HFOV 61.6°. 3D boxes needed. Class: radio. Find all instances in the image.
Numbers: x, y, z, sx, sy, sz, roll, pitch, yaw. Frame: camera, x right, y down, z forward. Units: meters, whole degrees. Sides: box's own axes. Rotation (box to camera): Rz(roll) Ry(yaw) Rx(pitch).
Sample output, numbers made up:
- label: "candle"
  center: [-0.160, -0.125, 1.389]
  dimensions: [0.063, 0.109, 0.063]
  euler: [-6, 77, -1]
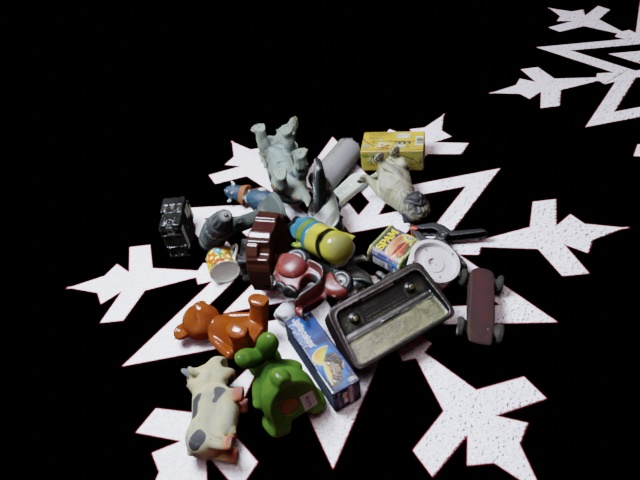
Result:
- label: "radio"
  center: [0.130, 0.147, 1.046]
  dimensions: [0.230, 0.073, 0.131]
  euler: [-26, 75, -17]

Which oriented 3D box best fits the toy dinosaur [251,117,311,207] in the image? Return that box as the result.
- label: "toy dinosaur"
  center: [-0.085, -0.172, 1.384]
  dimensions: [0.131, 0.192, 0.405]
  euler: [-15, 53, 0]

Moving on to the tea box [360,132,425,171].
- label: "tea box"
  center: [0.201, -0.243, 1.471]
  dimensions: [0.170, 0.068, 0.098]
  euler: [2, 44, 15]

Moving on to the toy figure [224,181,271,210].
- label: "toy figure"
  center: [-0.182, -0.111, 1.416]
  dimensions: [0.155, 0.057, 0.064]
  euler: [19, 74, 23]

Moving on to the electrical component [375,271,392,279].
- label: "electrical component"
  center: [0.148, 0.102, 1.160]
  dimensions: [0.063, 0.021, 0.094]
  euler: [-38, 51, -25]

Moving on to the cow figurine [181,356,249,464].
- label: "cow figurine"
  center: [-0.199, 0.302, 0.983]
  dimensions: [0.127, 0.085, 0.195]
  euler: [1, 45, 3]

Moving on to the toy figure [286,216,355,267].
- label: "toy figure"
  center: [-0.004, 0.000, 1.157]
  dimensions: [0.180, 0.089, 0.082]
  euler: [29, 101, 39]

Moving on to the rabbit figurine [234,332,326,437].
- label: "rabbit figurine"
  center: [-0.095, 0.248, 0.984]
  dimensions: [0.121, 0.158, 0.170]
  euler: [-36, 33, -12]

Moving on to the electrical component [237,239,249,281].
- label: "electrical component"
  center: [-0.156, 0.030, 1.256]
  dimensions: [0.048, 0.074, 0.119]
  euler: [-3, 48, 6]

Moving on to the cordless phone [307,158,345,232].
- label: "cordless phone"
  center: [0.010, -0.089, 1.267]
  dimensions: [0.089, 0.184, 0.147]
  euler: [-7, 43, -2]

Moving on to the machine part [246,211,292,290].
- label: "machine part"
  center: [-0.111, 0.025, 1.187]
  dimensions: [0.056, 0.179, 0.179]
  euler: [3, 45, 13]

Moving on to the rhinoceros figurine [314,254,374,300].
- label: "rhinoceros figurine"
  center: [0.054, 0.078, 1.166]
  dimensions: [0.112, 0.073, 0.190]
  euler: [-24, 45, -16]

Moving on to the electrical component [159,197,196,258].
- label: "electrical component"
  center: [-0.354, -0.040, 1.338]
  dimensions: [0.058, 0.114, 0.134]
  euler: [-4, 44, 0]

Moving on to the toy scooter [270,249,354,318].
- label: "toy scooter"
  center: [-0.035, 0.093, 1.090]
  dimensions: [0.184, 0.075, 0.135]
  euler: [22, 52, 31]

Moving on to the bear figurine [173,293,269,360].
- label: "bear figurine"
  center: [-0.205, 0.162, 1.095]
  dimensions: [0.196, 0.131, 0.120]
  euler: [20, 47, 20]

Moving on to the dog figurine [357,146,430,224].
- label: "dog figurine"
  center: [0.212, -0.126, 1.349]
  dimensions: [0.191, 0.121, 0.172]
  euler: [47, 44, 13]

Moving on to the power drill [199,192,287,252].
- label: "power drill"
  center: [-0.183, -0.043, 1.266]
  dimensions: [0.207, 0.232, 0.086]
  euler: [-31, 87, -35]

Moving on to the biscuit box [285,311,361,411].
- label: "biscuit box"
  center: [0.002, 0.225, 1.032]
  dimensions: [0.059, 0.062, 0.203]
  euler: [-25, 45, -17]

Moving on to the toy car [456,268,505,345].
- label: "toy car"
  center: [0.320, 0.133, 1.072]
  dimensions: [0.089, 0.053, 0.202]
  euler: [11, 43, 7]

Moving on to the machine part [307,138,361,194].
- label: "machine part"
  center: [0.042, -0.199, 1.452]
  dimensions: [0.079, 0.079, 0.243]
  euler: [17, 50, 26]
